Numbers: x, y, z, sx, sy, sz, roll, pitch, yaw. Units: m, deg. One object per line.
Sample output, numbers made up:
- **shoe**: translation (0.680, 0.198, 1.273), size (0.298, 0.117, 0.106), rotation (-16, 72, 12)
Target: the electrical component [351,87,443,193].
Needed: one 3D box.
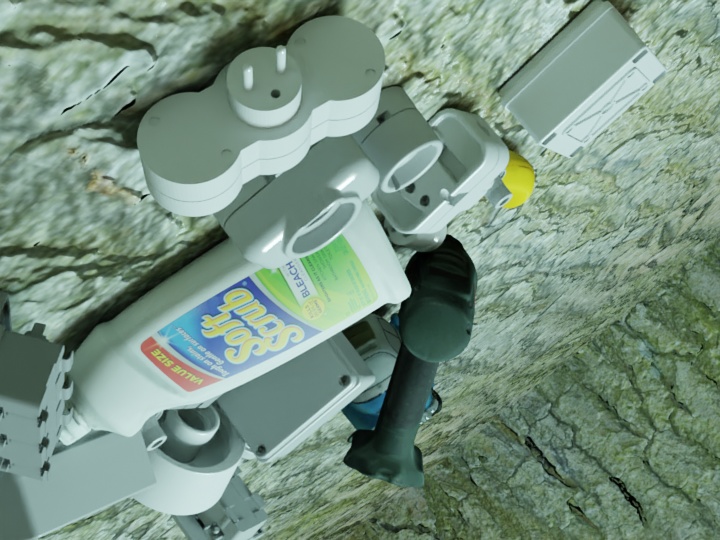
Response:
- **electrical component**: translation (0.021, -0.084, 0.704), size (0.055, 0.047, 0.055), rotation (-34, 164, -11)

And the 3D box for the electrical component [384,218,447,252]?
- **electrical component**: translation (0.046, -0.036, 0.908), size (0.040, 0.040, 0.046), rotation (-44, 158, 21)

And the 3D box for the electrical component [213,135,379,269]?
- **electrical component**: translation (-0.039, -0.047, 0.658), size (0.095, 0.059, 0.054), rotation (-39, 164, 6)

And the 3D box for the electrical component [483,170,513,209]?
- **electrical component**: translation (0.096, -0.077, 0.855), size (0.043, 0.062, 0.043), rotation (-34, 164, -11)

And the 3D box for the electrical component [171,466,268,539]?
- **electrical component**: translation (-0.148, 0.213, 1.037), size (0.079, 0.121, 0.063), rotation (-16, 151, -52)

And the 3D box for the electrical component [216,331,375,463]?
- **electrical component**: translation (-0.063, 0.081, 0.873), size (0.109, 0.108, 0.056), rotation (-41, 166, 11)

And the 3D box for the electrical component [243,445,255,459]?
- **electrical component**: translation (-0.110, 0.163, 1.120), size (0.055, 0.048, 0.066), rotation (-51, 161, 17)

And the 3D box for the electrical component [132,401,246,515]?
- **electrical component**: translation (-0.143, 0.134, 0.861), size (0.108, 0.108, 0.060), rotation (-15, 147, -53)

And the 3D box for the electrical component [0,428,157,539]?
- **electrical component**: translation (-0.219, 0.148, 0.752), size (0.109, 0.056, 0.109), rotation (-18, 179, 39)

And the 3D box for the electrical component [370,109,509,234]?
- **electrical component**: translation (0.062, -0.073, 0.811), size (0.095, 0.053, 0.059), rotation (-44, 163, 22)

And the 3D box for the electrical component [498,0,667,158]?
- **electrical component**: translation (0.177, -0.147, 0.846), size (0.109, 0.056, 0.109), rotation (-43, 163, 18)

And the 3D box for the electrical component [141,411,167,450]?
- **electrical component**: translation (-0.168, 0.104, 0.799), size (0.048, 0.062, 0.048), rotation (-35, 164, -11)

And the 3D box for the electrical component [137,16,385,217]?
- **electrical component**: translation (-0.048, -0.086, 0.540), size (0.138, 0.052, 0.073), rotation (-32, 163, -16)

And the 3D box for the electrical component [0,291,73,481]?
- **electrical component**: translation (-0.204, 0.078, 0.620), size (0.121, 0.063, 0.078), rotation (115, -10, -57)

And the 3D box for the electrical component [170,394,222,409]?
- **electrical component**: translation (-0.126, 0.068, 0.807), size (0.056, 0.050, 0.089), rotation (-39, 164, 11)
